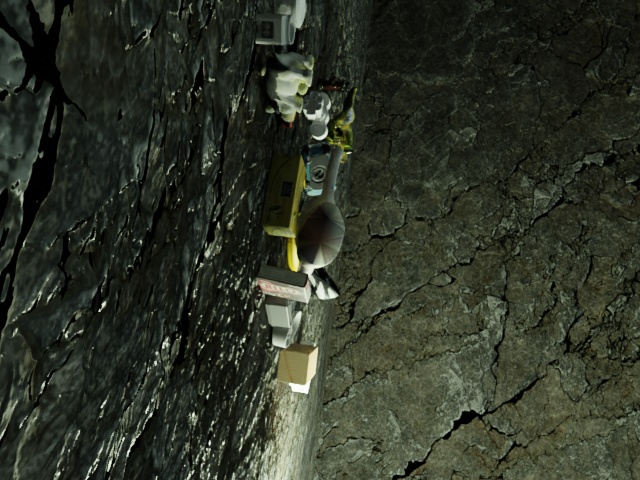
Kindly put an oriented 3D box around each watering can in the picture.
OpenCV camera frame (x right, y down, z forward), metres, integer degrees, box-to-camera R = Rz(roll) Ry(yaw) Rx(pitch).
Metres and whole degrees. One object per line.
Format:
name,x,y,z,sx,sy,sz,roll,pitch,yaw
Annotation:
watering can,0.004,-0.062,1.239,0.104,0.347,0.225,16,3,-8

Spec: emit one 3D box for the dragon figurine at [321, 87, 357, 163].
dragon figurine,0.078,-0.415,1.744,0.122,0.247,0.403,16,-23,-9
